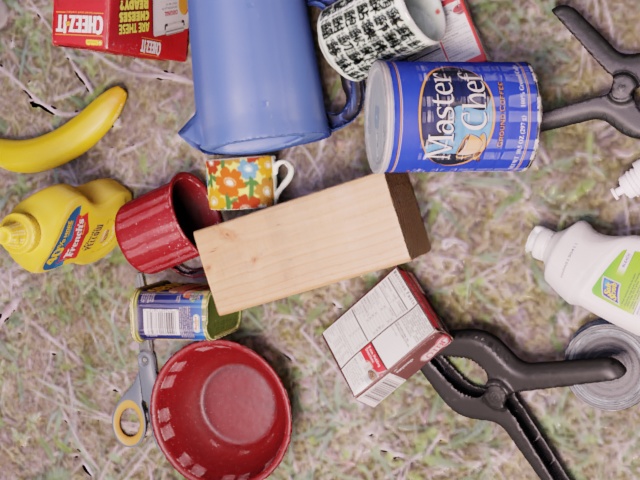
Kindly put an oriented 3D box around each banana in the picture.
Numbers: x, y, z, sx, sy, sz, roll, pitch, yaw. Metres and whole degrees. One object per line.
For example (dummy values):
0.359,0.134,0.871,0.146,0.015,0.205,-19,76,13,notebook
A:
-0.296,-0.115,1.179,0.198,0.037,0.069,-12,92,20,banana

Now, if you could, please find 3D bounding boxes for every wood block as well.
-0.007,0.002,1.062,0.206,0.090,0.090,-17,90,19,wood block

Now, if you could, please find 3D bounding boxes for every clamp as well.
0.183,0.137,1.020,0.210,0.036,0.165,33,123,22,clamp
0.274,-0.149,0.979,0.171,0.039,0.120,9,103,15,clamp

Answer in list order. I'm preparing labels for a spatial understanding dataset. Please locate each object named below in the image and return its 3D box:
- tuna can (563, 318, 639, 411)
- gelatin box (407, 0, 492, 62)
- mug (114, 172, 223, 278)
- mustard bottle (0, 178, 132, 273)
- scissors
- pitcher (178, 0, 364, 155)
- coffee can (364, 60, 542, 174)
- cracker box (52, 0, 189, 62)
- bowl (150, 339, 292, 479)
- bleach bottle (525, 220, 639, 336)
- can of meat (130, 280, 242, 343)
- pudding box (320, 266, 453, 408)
0.273,0.117,1.006,0.086,0.033,0.086,2,96,20,tuna can
0.115,-0.198,1.033,0.073,0.030,0.089,-23,87,21,gelatin box
-0.153,-0.006,1.121,0.082,0.093,0.117,-21,124,24,mug
-0.269,-0.013,1.097,0.058,0.191,0.096,36,105,13,mustard bottle
-0.206,0.145,1.184,0.096,0.016,0.202,-19,89,20,scissors
-0.058,-0.208,1.050,0.145,0.149,0.243,-7,90,34,pitcher
0.118,-0.112,0.974,0.140,0.103,0.103,-1,95,-8,coffee can
-0.192,-0.291,1.059,0.072,0.164,0.214,7,97,20,cracker box
-0.096,0.180,1.128,0.162,0.055,0.162,2,96,19,bowl
0.307,0.039,0.961,0.251,0.068,0.102,26,90,27,bleach bottle
-0.137,0.074,1.109,0.084,0.102,0.057,0,95,17,can of meat
0.065,0.095,1.055,0.114,0.039,0.090,-42,50,16,pudding box
